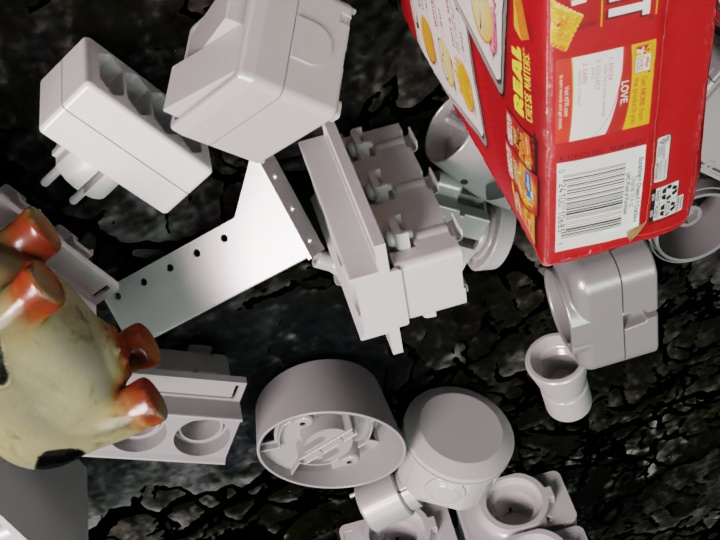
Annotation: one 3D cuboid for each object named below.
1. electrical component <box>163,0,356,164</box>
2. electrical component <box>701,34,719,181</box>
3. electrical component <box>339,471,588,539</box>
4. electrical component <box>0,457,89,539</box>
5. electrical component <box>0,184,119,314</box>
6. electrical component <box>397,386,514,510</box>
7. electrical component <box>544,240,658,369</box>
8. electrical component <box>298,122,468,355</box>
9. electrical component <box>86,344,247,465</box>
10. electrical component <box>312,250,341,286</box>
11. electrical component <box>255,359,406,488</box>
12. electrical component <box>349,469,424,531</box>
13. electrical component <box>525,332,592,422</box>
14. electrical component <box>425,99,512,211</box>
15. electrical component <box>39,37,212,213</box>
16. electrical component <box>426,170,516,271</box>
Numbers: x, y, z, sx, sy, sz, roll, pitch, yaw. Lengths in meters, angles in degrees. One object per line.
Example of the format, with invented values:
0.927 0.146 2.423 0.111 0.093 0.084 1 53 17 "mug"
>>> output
-0.055 -0.097 0.529 0.061 0.061 0.096 18 159 -29 "electrical component"
0.201 -0.097 0.617 0.096 0.061 0.061 18 124 -29 "electrical component"
0.086 0.235 0.855 0.186 0.105 0.060 -14 133 -3 "electrical component"
-0.241 0.125 0.665 0.060 0.105 0.186 -21 133 4 "electrical component"
-0.203 -0.011 0.581 0.079 0.063 0.121 -33 131 15 "electrical component"
0.066 0.128 0.772 0.080 0.080 0.051 0 136 -15 "electrical component"
0.160 0.018 0.715 0.059 0.053 0.095 -16 133 -1 "electrical component"
0.013 -0.027 0.587 0.063 0.121 0.078 -16 133 -5 "electrical component"
-0.143 0.082 0.682 0.121 0.063 0.078 8 129 -22 "electrical component"
0.000 0.000 0.668 0.061 0.035 0.035 15 126 -24 "electrical component"
-0.023 0.110 0.740 0.099 0.064 0.099 -8 133 -9 "electrical component"
0.032 0.170 0.826 0.078 0.040 0.040 -27 133 9 "electrical component"
0.147 0.081 0.778 0.044 0.044 0.065 -21 138 4 "electrical component"
0.091 -0.079 0.615 0.077 0.043 0.079 24 122 -32 "electrical component"
-0.135 -0.063 0.564 0.076 0.047 0.083 -39 130 19 "electrical component"
0.061 -0.027 0.654 0.055 0.048 0.066 14 126 -16 "electrical component"
